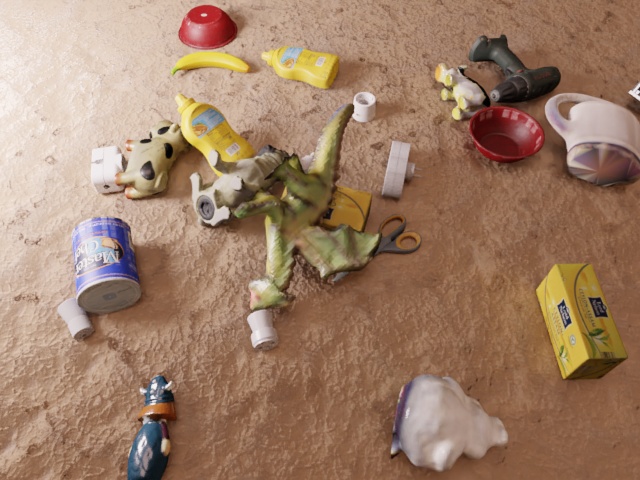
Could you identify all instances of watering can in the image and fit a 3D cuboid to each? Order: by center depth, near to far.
[{"bbox_3d":[0.651,-0.210,1.107,0.348,0.102,0.229,19,57,2],"label":"watering can"}]

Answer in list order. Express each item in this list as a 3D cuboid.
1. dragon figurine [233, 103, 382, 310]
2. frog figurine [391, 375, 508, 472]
[{"bbox_3d":[0.003,-0.046,0.923,0.243,0.121,0.414,43,76,1],"label":"dragon figurine"},{"bbox_3d":[0.191,0.270,0.749,0.159,0.120,0.140,8,35,19],"label":"frog figurine"}]
